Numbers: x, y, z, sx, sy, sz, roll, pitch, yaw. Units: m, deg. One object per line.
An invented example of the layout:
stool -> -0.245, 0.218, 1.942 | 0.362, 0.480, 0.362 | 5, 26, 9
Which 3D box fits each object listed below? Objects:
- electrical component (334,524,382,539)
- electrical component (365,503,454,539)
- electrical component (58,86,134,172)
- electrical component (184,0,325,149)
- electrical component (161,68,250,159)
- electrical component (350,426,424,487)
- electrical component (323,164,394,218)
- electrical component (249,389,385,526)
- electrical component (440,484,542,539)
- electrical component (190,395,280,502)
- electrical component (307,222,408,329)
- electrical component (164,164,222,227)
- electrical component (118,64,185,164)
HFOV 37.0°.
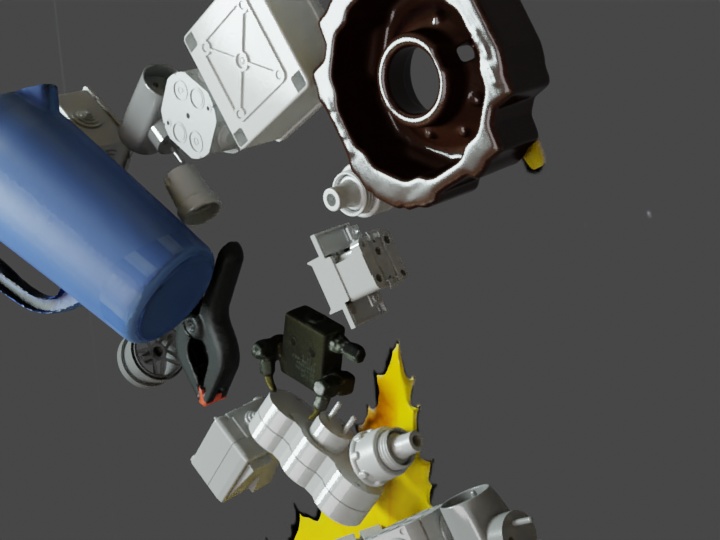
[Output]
electrical component -> 0.007, 0.253, 0.932 | 0.055, 0.066, 0.048 | -158, 51, -78
electrical component -> 0.046, 0.228, 0.874 | 0.080, 0.080, 0.051 | -35, 76, 47
electrical component -> -0.278, -0.121, 1.080 | 0.099, 0.048, 0.099 | 47, 133, 21
electrical component -> -0.073, -0.168, 0.843 | 0.109, 0.056, 0.108 | -34, 82, 47
electrical component -> -0.127, -0.136, 0.917 | 0.080, 0.051, 0.080 | 20, 120, 39
electrical component -> 0.026, 0.149, 0.888 | 0.062, 0.048, 0.048 | -29, 85, 41
electrical component -> 0.000, -0.060, 0.811 | 0.043, 0.062, 0.043 | 20, 120, 39
electrical component -> -0.030, 0.150, 0.940 | 0.138, 0.052, 0.073 | 42, 107, 26
electrical component -> 0.109, 0.205, 0.825 | 0.079, 0.044, 0.077 | -28, 86, 48
electrical component -> -0.108, 0.169, 1.018 | 0.061, 0.062, 0.096 | 50, 135, 19
electrical component -> 0.000, 0.000, 0.852 | 0.064, 0.042, 0.081 | -26, 88, 46
electrical component -> -0.154, -0.069, 0.983 | 0.046, 0.040, 0.040 | 58, 137, 18
electrical component -> -0.178, -0.132, 0.975 | 0.079, 0.044, 0.077 | 53, 136, 15
